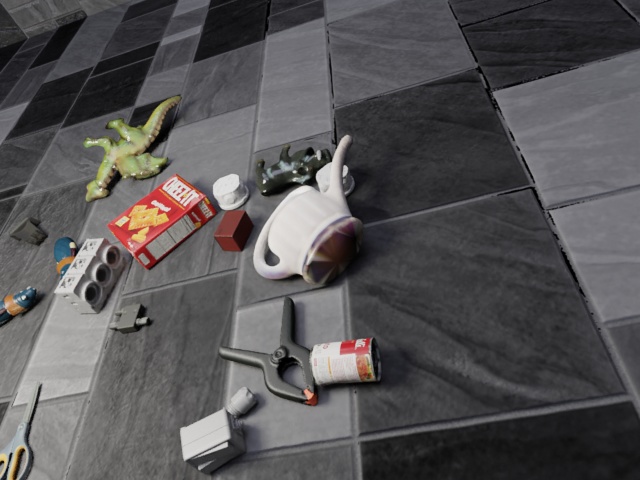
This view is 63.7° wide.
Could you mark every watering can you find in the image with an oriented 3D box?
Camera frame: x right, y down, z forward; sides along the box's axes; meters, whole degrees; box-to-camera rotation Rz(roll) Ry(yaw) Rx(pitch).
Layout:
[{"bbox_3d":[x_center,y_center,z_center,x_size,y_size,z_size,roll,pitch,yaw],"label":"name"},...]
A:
[{"bbox_3d":[0.003,-0.052,1.036,0.348,0.102,0.227,-51,46,-3],"label":"watering can"}]

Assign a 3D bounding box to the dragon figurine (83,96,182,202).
[{"bbox_3d":[-0.528,-0.262,1.514,0.413,0.120,0.246,-39,62,-12],"label":"dragon figurine"}]
